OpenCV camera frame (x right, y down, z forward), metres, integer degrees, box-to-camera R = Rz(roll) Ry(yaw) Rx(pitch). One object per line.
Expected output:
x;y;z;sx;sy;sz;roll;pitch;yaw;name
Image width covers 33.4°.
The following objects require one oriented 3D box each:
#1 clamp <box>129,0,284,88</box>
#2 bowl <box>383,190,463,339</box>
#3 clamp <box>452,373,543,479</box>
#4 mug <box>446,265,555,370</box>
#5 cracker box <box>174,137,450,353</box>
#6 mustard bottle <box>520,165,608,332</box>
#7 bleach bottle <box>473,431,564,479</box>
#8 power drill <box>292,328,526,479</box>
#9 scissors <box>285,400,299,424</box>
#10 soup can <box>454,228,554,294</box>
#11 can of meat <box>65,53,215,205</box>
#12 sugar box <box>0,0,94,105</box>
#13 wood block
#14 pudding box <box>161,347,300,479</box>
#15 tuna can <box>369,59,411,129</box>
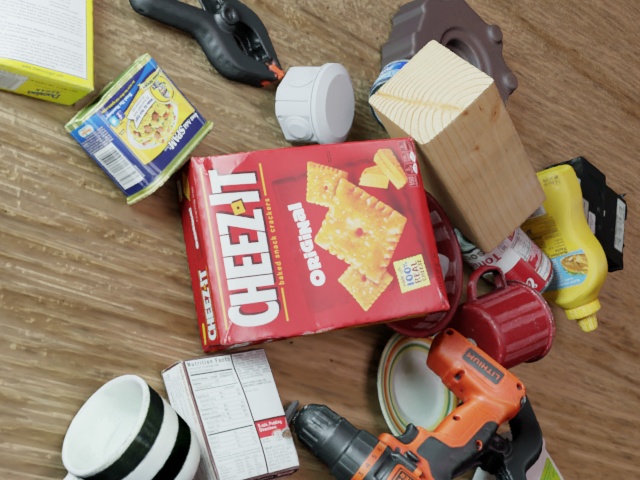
-0.102;-0.199;0.981;0.171;0.039;0.120;49;51;-21;clamp
0.071;0.022;1.063;0.161;0.055;0.162;14;68;-40;bowl
0.159;0.210;1.048;0.164;0.036;0.210;20;43;-3;clamp
0.183;0.085;1.124;0.081;0.093;0.117;-16;98;-39;mug
-0.006;0.001;0.938;0.213;0.072;0.164;-7;81;-22;cracker box
0.278;0.015;1.229;0.058;0.096;0.191;-25;95;-46;mustard bottle
0.256;0.325;1.141;0.250;0.068;0.102;54;48;-20;bleach bottle
0.091;0.170;0.988;0.184;0.057;0.187;39;58;7;power drill
-0.081;0.201;0.895;0.096;0.016;0.201;39;54;-28;scissors
0.201;0.016;1.178;0.102;0.069;0.068;41;53;-26;soup can
-0.151;-0.094;0.892;0.084;0.058;0.102;49;49;-18;can of meat
-0.232;-0.205;0.859;0.093;0.048;0.176;11;66;-41;sugar box
0.141;-0.087;1.064;0.090;0.091;0.206;-43;141;-3;wood block
-0.074;0.151;0.890;0.089;0.039;0.113;-4;67;-42;pudding box
0.095;-0.145;1.115;0.086;0.086;0.033;47;52;-22;tuna can
